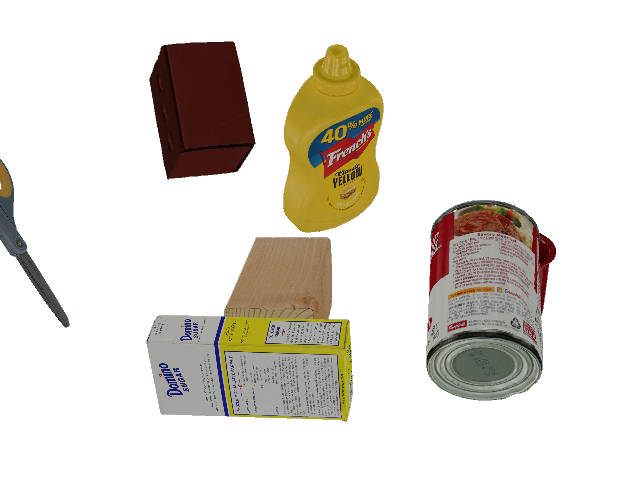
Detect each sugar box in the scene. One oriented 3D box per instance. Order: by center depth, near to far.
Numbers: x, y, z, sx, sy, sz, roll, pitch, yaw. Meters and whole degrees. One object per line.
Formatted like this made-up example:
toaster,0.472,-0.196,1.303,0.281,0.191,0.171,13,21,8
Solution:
sugar box,-0.061,0.114,0.959,0.176,0.093,0.048,3,37,9

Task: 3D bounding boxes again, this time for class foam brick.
foam brick,-0.081,-0.088,0.719,0.051,0.078,0.053,-7,-16,-20

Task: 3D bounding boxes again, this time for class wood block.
wood block,-0.040,0.073,1.155,0.091,0.090,0.206,1,20,5

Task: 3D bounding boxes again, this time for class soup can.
soup can,0.098,0.036,0.639,0.068,0.102,0.068,5,-40,4

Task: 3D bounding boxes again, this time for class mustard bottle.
mustard bottle,0.012,-0.096,0.966,0.096,0.192,0.058,-26,54,-22

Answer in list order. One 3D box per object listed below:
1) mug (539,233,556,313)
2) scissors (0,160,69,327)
mug,0.196,0.035,1.141,0.093,0.081,0.117,-5,30,-9
scissors,-0.304,-0.012,1.073,0.016,0.201,0.096,-25,28,24
